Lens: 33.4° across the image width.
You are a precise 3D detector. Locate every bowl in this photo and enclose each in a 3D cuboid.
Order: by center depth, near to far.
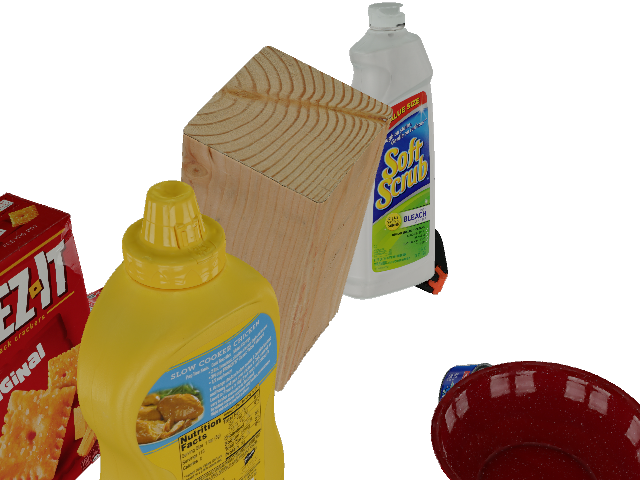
[{"bbox_3d":[0.159,0.159,0.767,0.162,0.055,0.162,-1,35,1],"label":"bowl"}]

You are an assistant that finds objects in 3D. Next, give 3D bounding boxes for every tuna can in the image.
[{"bbox_3d":[0.148,0.162,1.032,0.034,0.086,0.085,-8,-5,35],"label":"tuna can"}]

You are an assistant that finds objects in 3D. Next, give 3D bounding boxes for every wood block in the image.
[{"bbox_3d":[-0.030,-0.006,0.675,0.091,0.090,0.206,29,-36,12],"label":"wood block"}]

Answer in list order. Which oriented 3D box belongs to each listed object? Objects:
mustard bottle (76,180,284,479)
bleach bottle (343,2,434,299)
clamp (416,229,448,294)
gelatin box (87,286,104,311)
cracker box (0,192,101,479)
[{"bbox_3d":[-0.058,0.061,0.460,0.058,0.192,0.096,28,42,35],"label":"mustard bottle"},{"bbox_3d":[0.053,-0.080,0.942,0.102,0.251,0.068,-15,24,-30],"label":"bleach bottle"},{"bbox_3d":[0.068,-0.016,1.246,0.164,0.036,0.210,-13,51,-27],"label":"clamp"},{"bbox_3d":[-0.169,0.065,1.006,0.089,0.030,0.073,18,27,28],"label":"gelatin box"},{"bbox_3d":[-0.229,0.101,0.741,0.072,0.214,0.164,15,37,26],"label":"cracker box"}]
